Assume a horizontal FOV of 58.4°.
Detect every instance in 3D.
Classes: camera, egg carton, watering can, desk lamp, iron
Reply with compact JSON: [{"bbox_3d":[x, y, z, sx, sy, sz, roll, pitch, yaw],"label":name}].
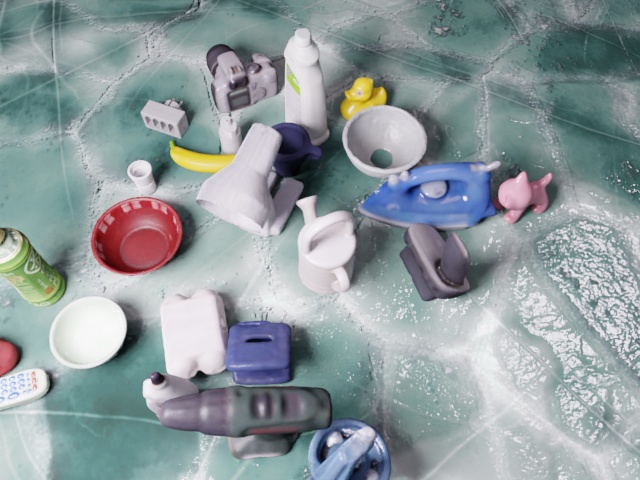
[{"bbox_3d":[-0.177,-0.363,1.216,0.143,0.101,0.136,-23,65,-13],"label":"camera"},{"bbox_3d":[-0.207,0.156,0.955,0.107,0.069,0.150,-12,63,-8],"label":"egg carton"},{"bbox_3d":[0.007,0.004,0.972,0.172,0.194,0.101,41,68,19],"label":"watering can"},{"bbox_3d":[-0.117,-0.091,1.008,0.117,0.213,0.203,21,63,10],"label":"desk lamp"},{"bbox_3d":[0.203,-0.096,1.061,0.258,0.141,0.118,-5,62,-4],"label":"iron"}]

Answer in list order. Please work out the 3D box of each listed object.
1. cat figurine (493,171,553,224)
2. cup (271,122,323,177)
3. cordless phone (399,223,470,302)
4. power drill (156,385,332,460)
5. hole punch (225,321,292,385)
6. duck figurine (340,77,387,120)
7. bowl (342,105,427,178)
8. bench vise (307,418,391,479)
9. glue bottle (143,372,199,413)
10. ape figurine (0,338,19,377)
[{"bbox_3d":[0.381,-0.089,1.076,0.128,0.118,0.067,-23,65,-13],"label":"cat figurine"},{"bbox_3d":[-0.051,-0.164,1.117,0.117,0.095,0.092,16,63,7],"label":"cup"},{"bbox_3d":[0.207,0.014,0.977,0.094,0.185,0.147,-23,65,-13],"label":"cordless phone"},{"bbox_3d":[-0.098,0.261,0.823,0.229,0.208,0.075,-5,62,-4],"label":"power drill"},{"bbox_3d":[-0.100,0.178,0.934,0.108,0.091,0.101,-2,62,-3],"label":"hole punch"},{"bbox_3d":[0.094,-0.305,1.201,0.105,0.086,0.077,-22,64,-13],"label":"duck figurine"},{"bbox_3d":[0.126,-0.183,1.143,0.167,0.075,0.167,1,62,-1],"label":"bowl"},{"bbox_3d":[0.026,0.332,0.782,0.121,0.220,0.208,26,64,12],"label":"bench vise"},{"bbox_3d":[-0.230,0.226,0.859,0.078,0.173,0.037,-7,62,-5],"label":"glue bottle"},{"bbox_3d":[-0.536,0.183,0.919,0.076,0.092,0.078,2,62,0],"label":"ape figurine"}]
